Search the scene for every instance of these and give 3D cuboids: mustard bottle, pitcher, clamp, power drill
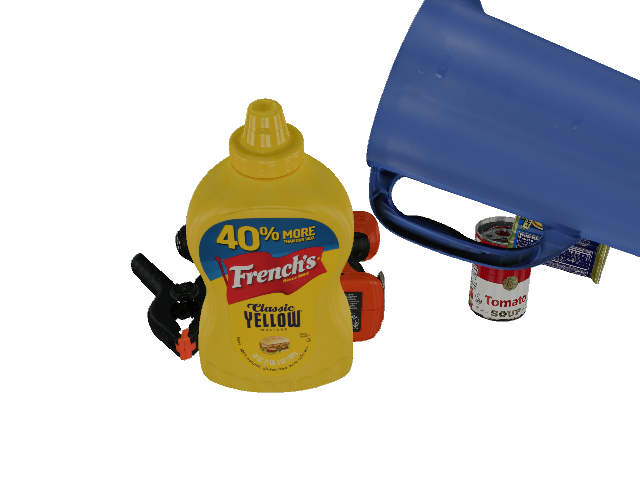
[{"bbox_3d":[-0.028,0.004,0.621,0.096,0.192,0.058,0,38,1],"label":"mustard bottle"},{"bbox_3d":[0.158,-0.062,0.749,0.243,0.149,0.144,23,47,9],"label":"pitcher"},{"bbox_3d":[-0.136,0.059,1.149,0.120,0.039,0.171,-15,40,-7],"label":"clamp"},{"bbox_3d":[-0.029,0.022,0.902,0.184,0.057,0.188,-4,23,-7],"label":"power drill"}]

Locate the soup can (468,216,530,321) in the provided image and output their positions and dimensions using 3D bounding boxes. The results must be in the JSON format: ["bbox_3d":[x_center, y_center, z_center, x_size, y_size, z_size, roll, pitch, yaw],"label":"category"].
[{"bbox_3d":[0.206,0.033,1.216,0.068,0.102,0.068,1,27,-1],"label":"soup can"}]

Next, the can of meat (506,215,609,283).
[{"bbox_3d":[0.221,-0.019,0.954,0.084,0.057,0.102,16,48,17],"label":"can of meat"}]
